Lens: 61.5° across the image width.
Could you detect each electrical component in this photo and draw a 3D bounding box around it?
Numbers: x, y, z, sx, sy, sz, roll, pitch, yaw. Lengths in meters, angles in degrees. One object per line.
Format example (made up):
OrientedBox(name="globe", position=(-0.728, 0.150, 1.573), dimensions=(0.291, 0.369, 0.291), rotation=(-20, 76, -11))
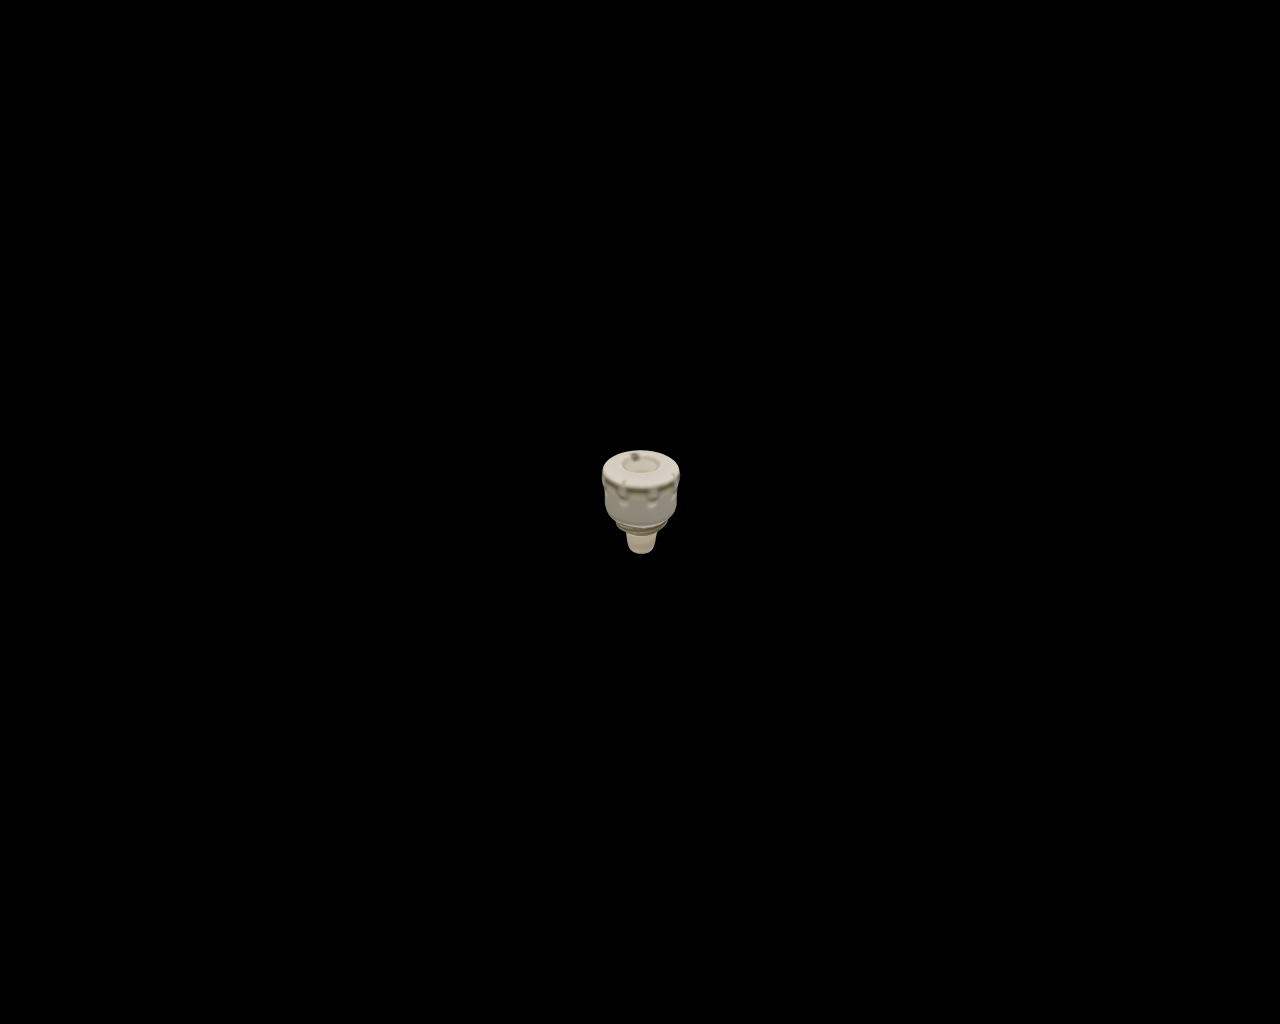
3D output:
OrientedBox(name="electrical component", position=(0.001, -0.003, 0.650), dimensions=(0.048, 0.062, 0.048), rotation=(0, 30, 0))
